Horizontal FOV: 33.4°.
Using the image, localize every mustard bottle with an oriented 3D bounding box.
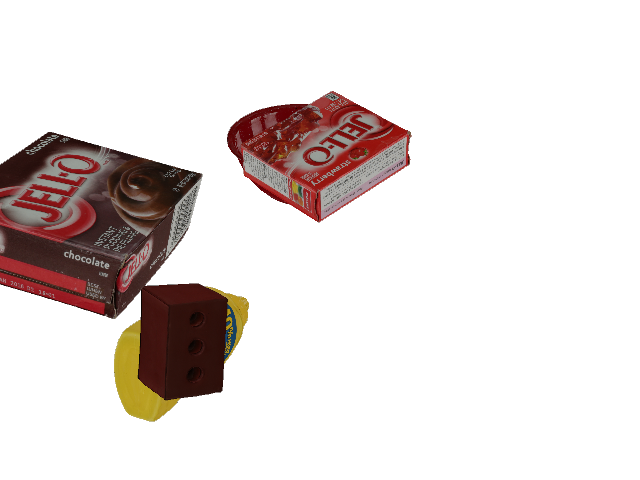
[{"bbox_3d":[-0.130,0.100,1.083,0.058,0.096,0.191,10,24,26],"label":"mustard bottle"}]

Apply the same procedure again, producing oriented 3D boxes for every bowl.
[{"bbox_3d":[-0.015,-0.080,1.085,0.162,0.055,0.162,2,33,-2],"label":"bowl"}]

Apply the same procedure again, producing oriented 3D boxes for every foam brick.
[{"bbox_3d":[-0.108,0.077,0.832,0.052,0.078,0.051,-4,14,-33],"label":"foam brick"}]

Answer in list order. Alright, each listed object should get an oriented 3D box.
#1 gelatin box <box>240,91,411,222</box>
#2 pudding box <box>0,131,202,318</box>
[{"bbox_3d":[0.004,-0.058,0.703,0.089,0.030,0.073,-34,50,-30],"label":"gelatin box"},{"bbox_3d":[-0.119,-0.011,0.526,0.090,0.039,0.113,17,24,6],"label":"pudding box"}]
